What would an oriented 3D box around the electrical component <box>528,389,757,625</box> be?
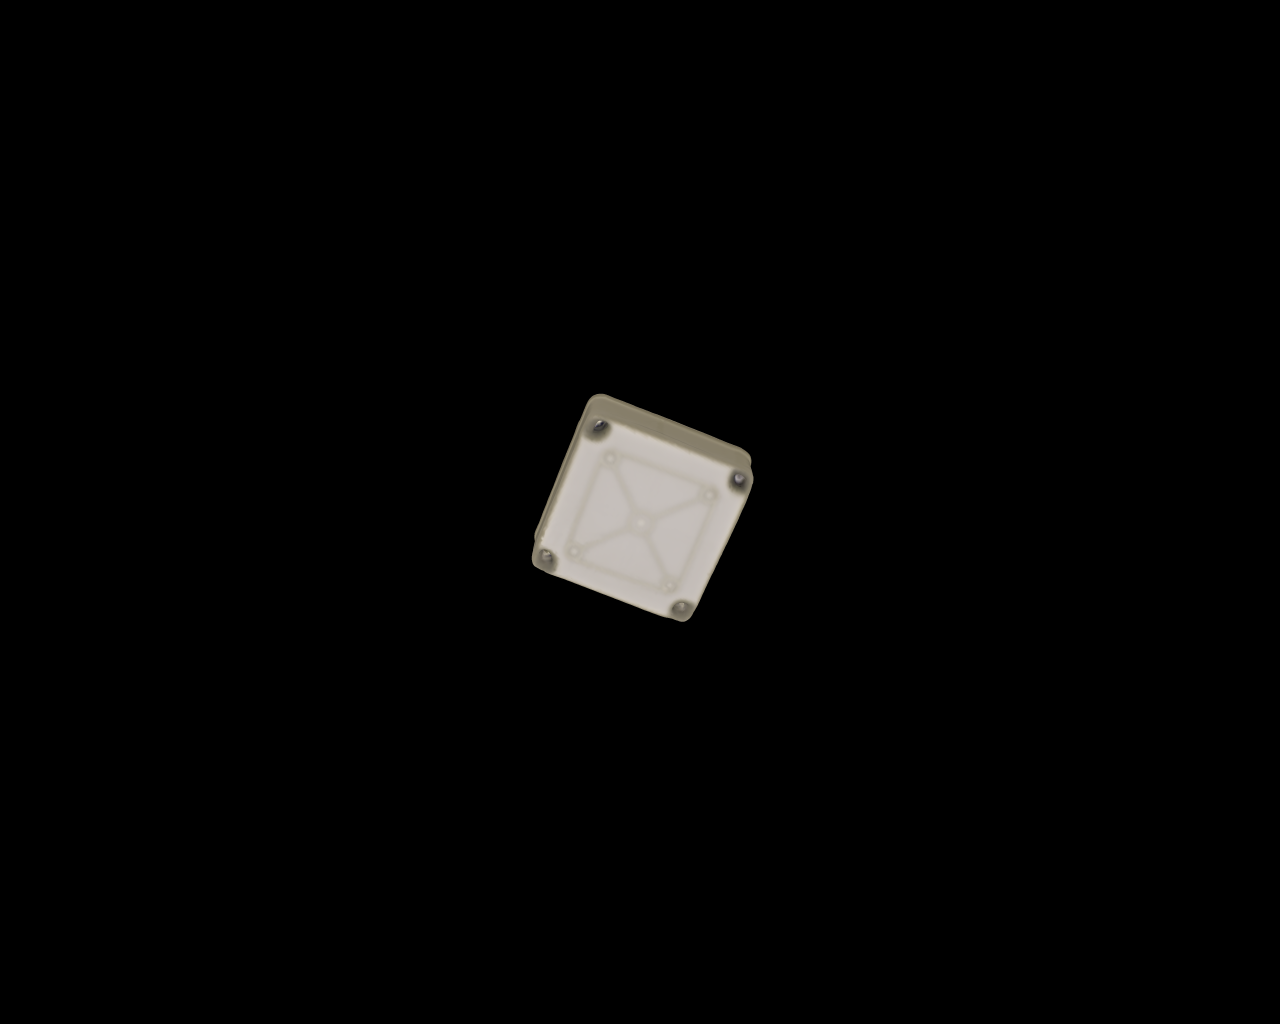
[{"bbox_3d":[0.001,-0.003,0.650,0.109,0.108,0.056,21,18,-7],"label":"electrical component"}]
